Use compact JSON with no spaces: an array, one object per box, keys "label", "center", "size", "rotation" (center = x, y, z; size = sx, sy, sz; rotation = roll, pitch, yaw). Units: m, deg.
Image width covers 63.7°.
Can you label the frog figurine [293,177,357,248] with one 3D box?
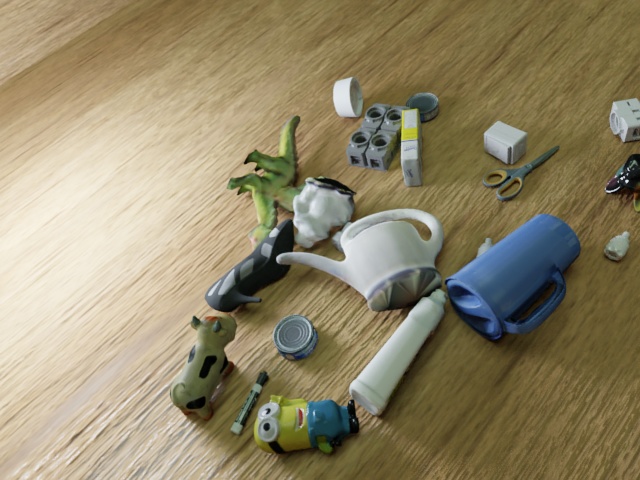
[{"label":"frog figurine","center":[0.004,-0.059,1.173],"size":[0.137,0.157,0.125],"rotation":[13,19,-17]}]

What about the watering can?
[{"label":"watering can","center":[0.098,0.050,1.042],"size":[0.348,0.101,0.229],"rotation":[-20,49,-3]}]

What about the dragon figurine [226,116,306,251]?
[{"label":"dragon figurine","center":[-0.073,-0.145,1.287],"size":[0.244,0.119,0.417],"rotation":[27,64,14]}]
